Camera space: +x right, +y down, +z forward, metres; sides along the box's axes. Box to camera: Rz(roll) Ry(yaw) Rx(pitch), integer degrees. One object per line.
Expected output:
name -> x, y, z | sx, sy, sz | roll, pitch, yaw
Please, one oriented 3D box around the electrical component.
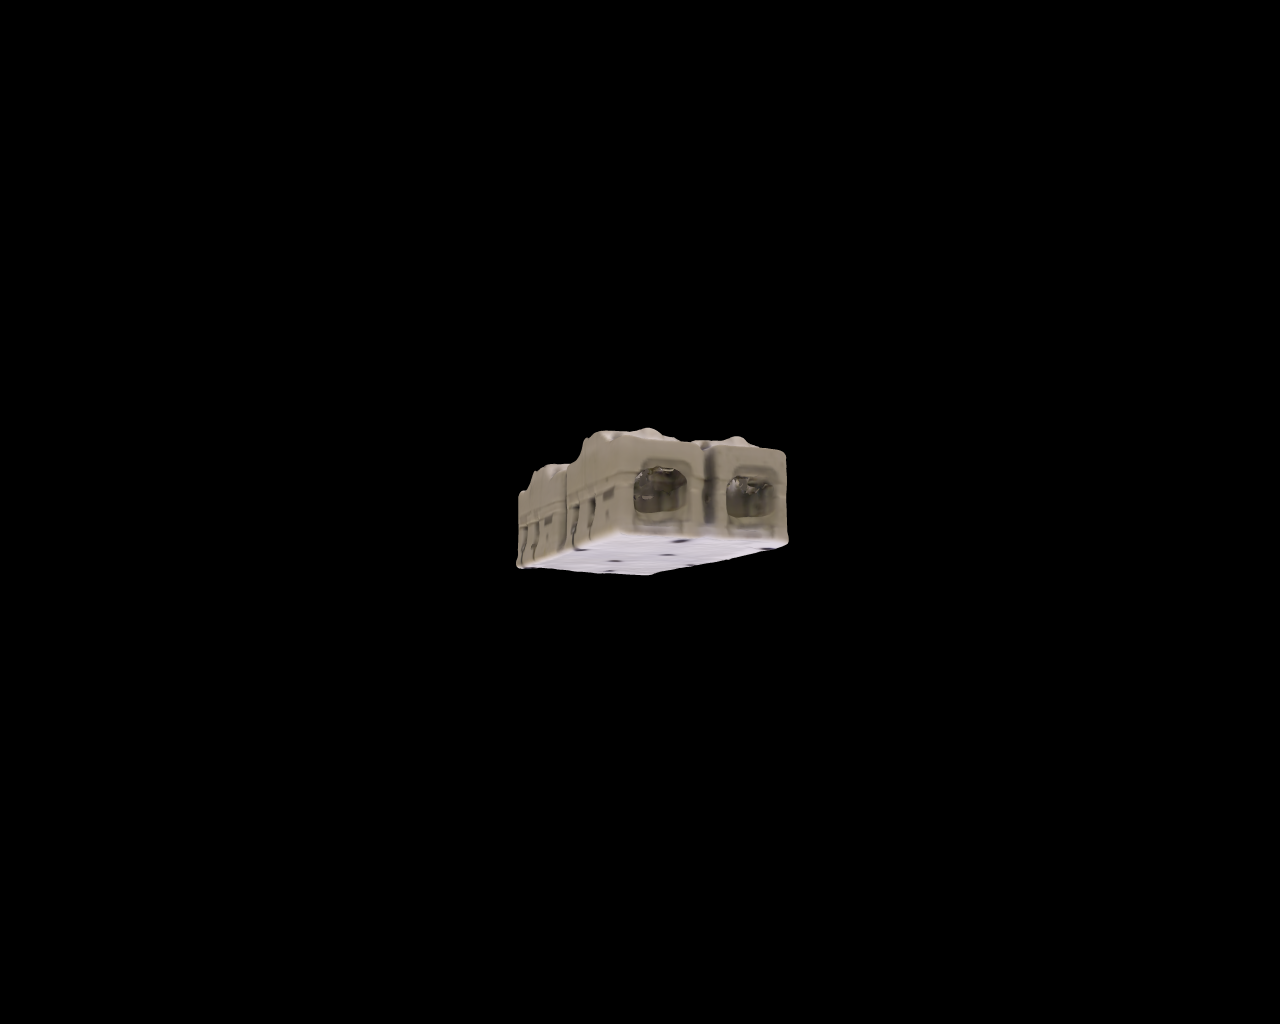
electrical component -> 0.001, -0.003, 0.650 | 0.105, 0.060, 0.186 | 4, -10, -23
